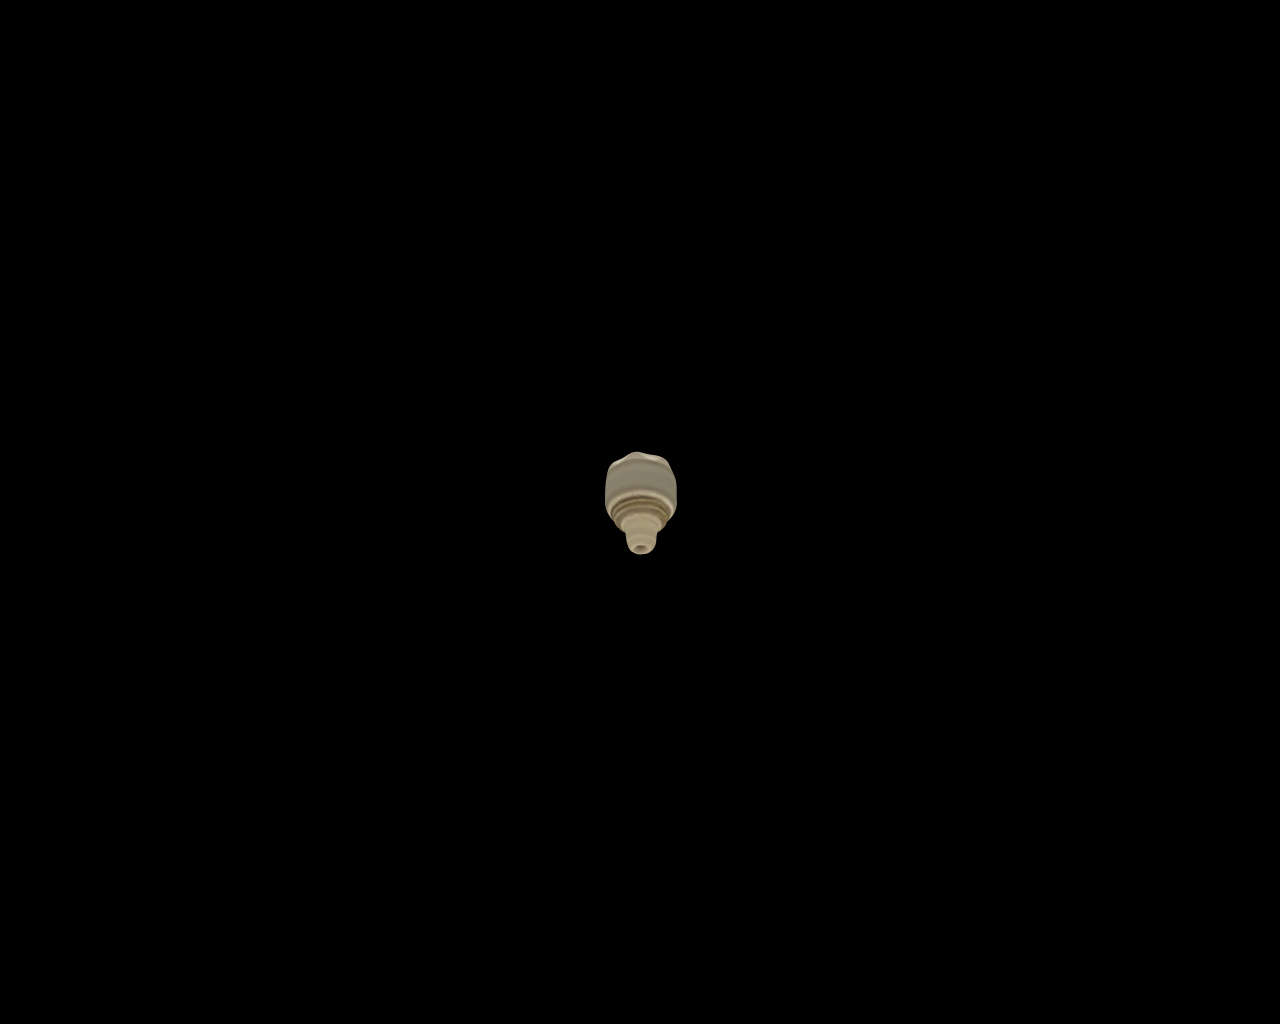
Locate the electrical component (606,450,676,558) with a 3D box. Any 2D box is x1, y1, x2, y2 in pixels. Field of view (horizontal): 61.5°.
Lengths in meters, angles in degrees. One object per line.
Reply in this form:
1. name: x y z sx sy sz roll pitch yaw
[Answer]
1. electrical component: 0.001 -0.003 0.650 0.043 0.062 0.043 0 -34 0
